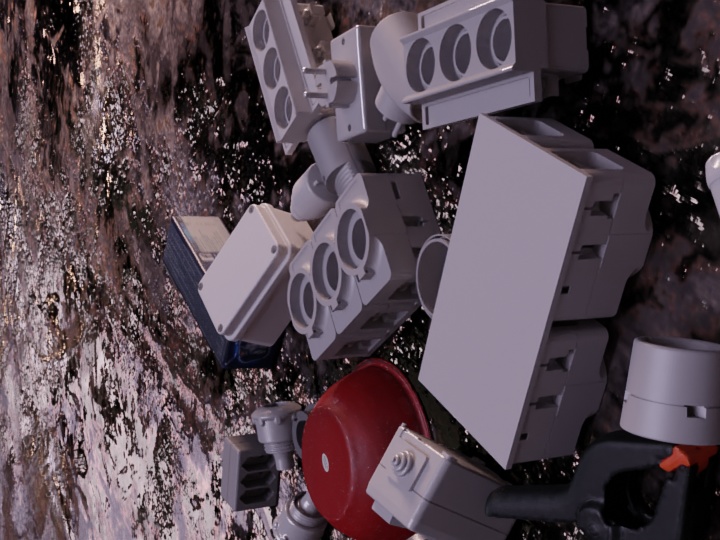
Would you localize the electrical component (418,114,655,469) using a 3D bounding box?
[{"bbox_3d":[0.105,0.011,0.656,0.105,0.060,0.186,44,129,51],"label":"electrical component"}]

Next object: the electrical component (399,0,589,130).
[{"bbox_3d":[0.084,-0.136,0.681,0.121,0.063,0.078,-3,90,61],"label":"electrical component"}]

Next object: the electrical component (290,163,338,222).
[{"bbox_3d":[-0.040,-0.063,0.936,0.078,0.040,0.040,-41,57,56],"label":"electrical component"}]

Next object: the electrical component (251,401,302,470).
[{"bbox_3d":[-0.075,0.157,1.014,0.048,0.048,0.062,-2,98,61],"label":"electrical component"}]

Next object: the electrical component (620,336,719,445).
[{"bbox_3d":[0.166,0.061,0.559,0.055,0.055,0.047,13,100,60],"label":"electrical component"}]

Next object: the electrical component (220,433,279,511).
[{"bbox_3d":[-0.118,0.196,1.091,0.077,0.047,0.065,28,117,57],"label":"electrical component"}]

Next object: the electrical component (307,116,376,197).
[{"bbox_3d":[-0.010,-0.082,0.877,0.043,0.043,0.081,-59,43,45],"label":"electrical component"}]

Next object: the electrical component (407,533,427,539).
[{"bbox_3d":[0.057,0.221,0.761,0.057,0.058,0.078,-125,21,-49],"label":"electrical component"}]

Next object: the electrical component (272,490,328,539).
[{"bbox_3d":[-0.049,0.220,0.971,0.048,0.048,0.062,56,132,43],"label":"electrical component"}]

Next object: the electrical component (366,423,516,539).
[{"bbox_3d":[0.051,0.149,0.715,0.061,0.096,0.062,-61,32,-1],"label":"electrical component"}]

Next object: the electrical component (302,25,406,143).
[{"bbox_3d":[-0.010,-0.144,0.838,0.047,0.076,0.083,-10,84,61],"label":"electrical component"}]

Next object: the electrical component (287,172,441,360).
[{"bbox_3d":[0.000,0.000,0.845,0.150,0.062,0.089,-49,50,51],"label":"electrical component"}]

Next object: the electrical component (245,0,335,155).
[{"bbox_3d":[-0.050,-0.171,0.920,0.078,0.063,0.121,-50,50,51],"label":"electrical component"}]

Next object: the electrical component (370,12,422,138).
[{"bbox_3d":[0.035,-0.134,0.788,0.077,0.044,0.079,64,143,36],"label":"electrical component"}]

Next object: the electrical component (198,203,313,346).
[{"bbox_3d":[-0.090,0.005,0.981,0.113,0.057,0.078,-54,44,22],"label":"electrical component"}]

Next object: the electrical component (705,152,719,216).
[{"bbox_3d":[0.192,-0.030,0.523,0.035,0.035,0.061,-37,63,56],"label":"electrical component"}]
